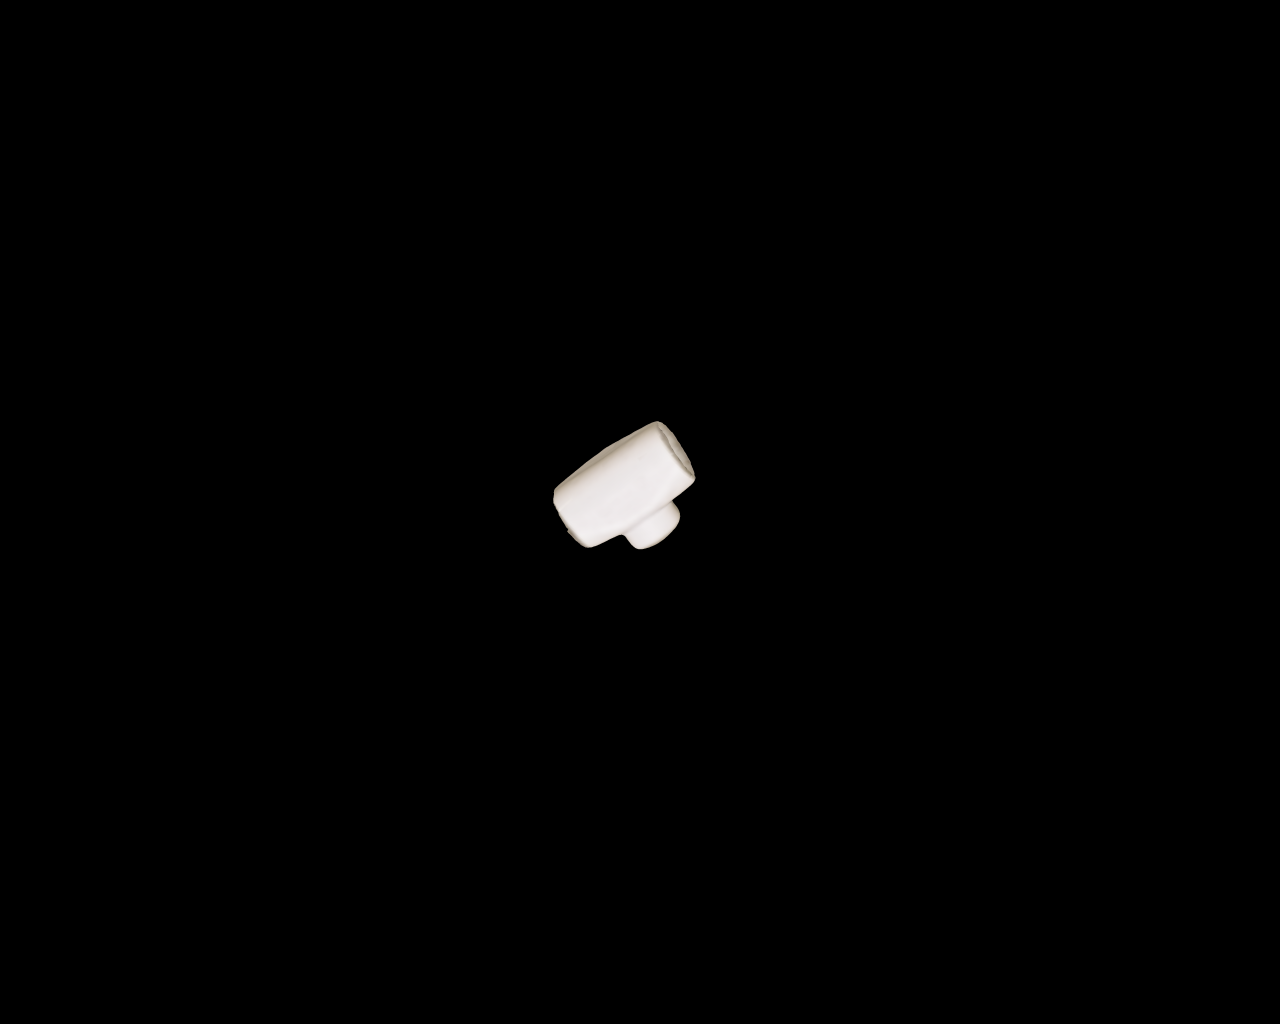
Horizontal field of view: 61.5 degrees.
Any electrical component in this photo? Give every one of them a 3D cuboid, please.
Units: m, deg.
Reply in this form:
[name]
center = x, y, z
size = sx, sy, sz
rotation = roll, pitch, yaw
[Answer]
[electrical component]
center = 0.001, -0.003, 0.650
size = 0.077, 0.079, 0.044
rotation = -33, 16, 11
